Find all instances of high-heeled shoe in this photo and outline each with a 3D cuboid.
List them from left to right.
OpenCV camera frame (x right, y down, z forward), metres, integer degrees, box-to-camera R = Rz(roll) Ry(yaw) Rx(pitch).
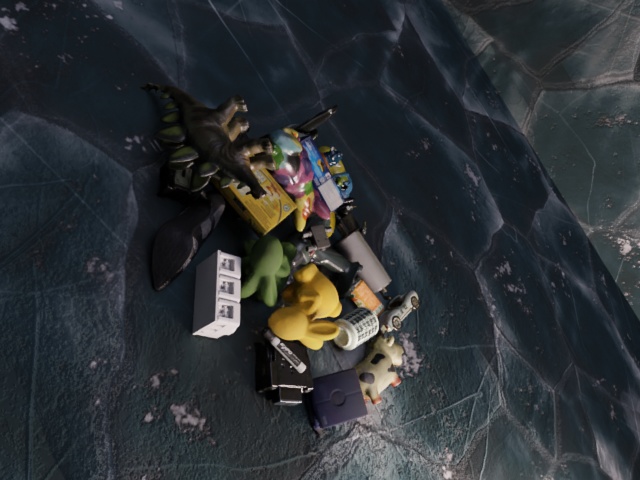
[{"bbox_3d":[-0.273,0.000,1.123,0.086,0.145,0.248,23,75,8],"label":"high-heeled shoe"}]

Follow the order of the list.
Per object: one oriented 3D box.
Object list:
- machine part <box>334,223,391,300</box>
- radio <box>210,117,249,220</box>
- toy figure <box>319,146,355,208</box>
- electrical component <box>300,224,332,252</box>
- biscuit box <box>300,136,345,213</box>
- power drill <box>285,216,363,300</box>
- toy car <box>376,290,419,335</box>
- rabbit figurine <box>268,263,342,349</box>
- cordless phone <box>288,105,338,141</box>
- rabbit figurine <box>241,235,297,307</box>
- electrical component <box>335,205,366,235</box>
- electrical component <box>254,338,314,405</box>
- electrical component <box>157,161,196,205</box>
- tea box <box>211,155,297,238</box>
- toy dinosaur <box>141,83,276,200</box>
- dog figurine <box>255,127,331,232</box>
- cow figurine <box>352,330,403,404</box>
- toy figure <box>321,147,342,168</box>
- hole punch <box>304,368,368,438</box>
[{"bbox_3d":[0.114,0.059,1.433,0.243,0.079,0.079,55,41,-3],"label":"machine part"},{"bbox_3d":[-0.202,-0.174,1.267,0.131,0.073,0.229,-34,94,-48],"label":"radio"},{"bbox_3d":[0.036,-0.179,1.501,0.089,0.082,0.180,-6,73,-49],"label":"toy figure"},{"bbox_3d":[-0.003,-0.004,1.285,0.094,0.021,0.063,-14,79,-40],"label":"electrical component"},{"bbox_3d":[-0.015,-0.165,1.370,0.059,0.063,0.202,-40,113,-25],"label":"biscuit box"},{"bbox_3d":[-0.004,0.058,1.322,0.207,0.086,0.232,37,54,-13],"label":"power drill"},{"bbox_3d":[0.200,0.195,1.435,0.202,0.073,0.056,-32,94,-49],"label":"toy car"},{"bbox_3d":[-0.039,0.161,1.159,0.162,0.122,0.173,51,41,3],"label":"rabbit figurine"},{"bbox_3d":[-0.038,-0.286,1.415,0.088,0.184,0.146,55,40,-10],"label":"cordless phone"},{"bbox_3d":[-0.123,0.054,1.130,0.121,0.170,0.159,15,69,1],"label":"rabbit figurine"},{"bbox_3d":[0.084,-0.050,1.494,0.078,0.045,0.102,-27,86,-50],"label":"electrical component"},{"bbox_3d":[-0.075,0.277,1.128,0.115,0.058,0.134,13,57,-37],"label":"electrical component"},{"bbox_3d":[-0.307,-0.143,1.165,0.074,0.048,0.119,17,55,-39],"label":"electrical component"},{"bbox_3d":[-0.144,-0.101,1.174,0.098,0.068,0.169,-41,96,-25],"label":"tea box"},{"bbox_3d":[-0.236,-0.220,1.115,0.198,0.104,0.472,-26,53,-15],"label":"toy dinosaur"},{"bbox_3d":[-0.058,-0.133,1.232,0.191,0.108,0.219,9,56,-84],"label":"dog figurine"},{"bbox_3d":[0.138,0.304,1.305,0.195,0.085,0.127,-26,91,-48],"label":"cow figurine"},{"bbox_3d":[-0.014,-0.203,1.434,0.154,0.064,0.058,-22,36,-15],"label":"toy figure"},{"bbox_3d":[0.032,0.345,1.171,0.116,0.092,0.142,-2,71,-41],"label":"hole punch"}]
